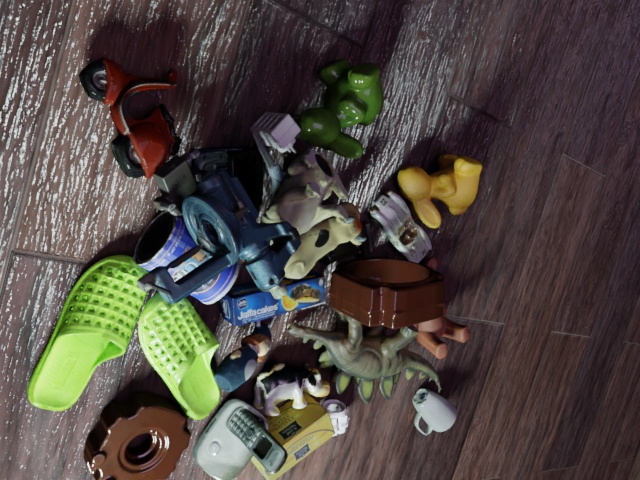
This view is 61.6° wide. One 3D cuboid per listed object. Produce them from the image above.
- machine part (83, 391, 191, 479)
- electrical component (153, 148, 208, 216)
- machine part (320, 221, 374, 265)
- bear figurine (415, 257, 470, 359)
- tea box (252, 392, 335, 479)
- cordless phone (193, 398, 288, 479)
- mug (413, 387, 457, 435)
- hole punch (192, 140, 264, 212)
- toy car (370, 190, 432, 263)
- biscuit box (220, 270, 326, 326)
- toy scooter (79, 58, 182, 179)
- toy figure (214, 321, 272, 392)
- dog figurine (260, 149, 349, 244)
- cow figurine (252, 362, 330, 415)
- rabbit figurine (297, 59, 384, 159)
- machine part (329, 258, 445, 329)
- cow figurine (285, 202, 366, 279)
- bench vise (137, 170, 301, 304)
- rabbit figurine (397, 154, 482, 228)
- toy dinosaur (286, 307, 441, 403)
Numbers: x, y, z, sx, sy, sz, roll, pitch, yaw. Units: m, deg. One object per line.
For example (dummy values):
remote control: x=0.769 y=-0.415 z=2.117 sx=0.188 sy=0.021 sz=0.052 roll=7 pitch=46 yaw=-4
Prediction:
machine part: x=-0.317 y=0.357 z=0.947 sx=0.179 sy=0.056 sz=0.179 roll=-11 pitch=110 yaw=-33
electrical component: x=-0.214 y=-0.085 z=0.835 sx=0.102 sy=0.045 sz=0.078 roll=-43 pitch=147 yaw=-35
machine part: x=0.057 y=0.013 z=1.113 sx=0.139 sy=0.039 sz=0.084 roll=-19 pitch=120 yaw=-31
bear figurine: x=0.265 y=0.152 z=1.245 sx=0.120 sy=0.132 sz=0.195 roll=-24 pitch=122 yaw=-32
tea box: x=-0.066 y=0.401 z=1.108 sx=0.170 sy=0.098 sz=0.068 roll=-29 pitch=119 yaw=-27
cordless phone: x=-0.140 y=0.399 z=1.002 sx=0.146 sy=0.184 sz=0.088 roll=-54 pitch=131 yaw=-9
mug: x=0.279 y=0.435 z=1.374 sx=0.109 sy=0.081 sz=0.107 roll=-46 pitch=113 yaw=-8
hole punch: x=-0.154 y=-0.103 z=0.913 sx=0.116 sy=0.092 sz=0.142 roll=-29 pitch=121 yaw=-62
toy car: x=0.177 y=-0.024 z=1.172 sx=0.073 sy=0.056 sz=0.201 roll=-49 pitch=126 yaw=-12
biscuit box: x=-0.088 y=0.107 z=1.025 sx=0.203 sy=0.063 sz=0.059 roll=-12 pitch=109 yaw=-32
toy scooter: x=-0.262 y=-0.190 z=0.810 sx=0.135 sy=0.075 sz=0.183 roll=-28 pitch=114 yaw=-26
toy figure: x=-0.135 y=0.215 z=1.005 sx=0.154 sy=0.058 sz=0.064 roll=-47 pitch=172 yaw=-43
dog figurine: x=-0.058 y=-0.058 z=0.953 sx=0.190 sy=0.172 sz=0.121 roll=-32 pitch=118 yaw=26
cow figurine: x=-0.054 y=0.291 z=1.105 sx=0.167 sy=0.068 sz=0.098 roll=-6 pitch=101 yaw=-34
rabbit figurine: x=0.024 y=-0.225 z=0.976 sx=0.170 sy=0.121 sz=0.158 roll=-42 pitch=141 yaw=-23
machine part: x=0.136 y=0.099 z=1.090 sx=0.201 sy=0.201 sz=0.087 roll=-5 pitch=104 yaw=-33
cow figurine: x=-0.002 y=-0.003 z=1.012 sx=0.195 sy=0.127 sz=0.085 roll=-41 pitch=126 yaw=-15
bench vise: x=-0.151 y=0.023 z=0.794 sx=0.240 sy=0.129 sz=0.223 roll=-37 pitch=113 yaw=-34
rabbit figurine: x=0.244 y=-0.115 z=1.176 sx=0.173 sy=0.122 sz=0.162 roll=2 pitch=112 yaw=-21
toy dinosaur: x=0.126 y=0.256 z=1.198 sx=0.471 sy=0.105 sz=0.198 roll=18 pitch=101 yaw=-28
